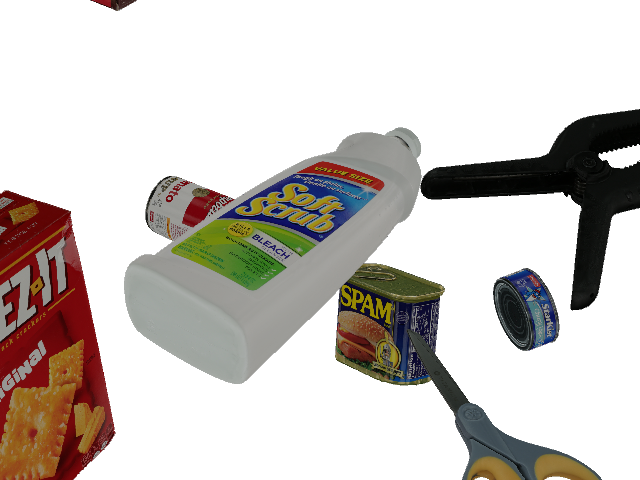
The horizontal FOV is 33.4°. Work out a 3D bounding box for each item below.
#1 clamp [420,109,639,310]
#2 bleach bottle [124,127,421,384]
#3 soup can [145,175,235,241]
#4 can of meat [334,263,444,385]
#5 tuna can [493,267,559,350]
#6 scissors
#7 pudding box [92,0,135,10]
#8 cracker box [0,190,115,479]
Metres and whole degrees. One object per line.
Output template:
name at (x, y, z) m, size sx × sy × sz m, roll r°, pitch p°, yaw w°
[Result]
clamp at (0.205, -0.038, 0.808) m, size 0.209 × 0.036 × 0.165 m, roll -26°, pitch 52°, yaw -20°
bleach bottle at (-0.013, -0.011, 0.730) m, size 0.103 × 0.068 × 0.250 m, roll 26°, pitch 46°, yaw 23°
soup can at (-0.130, -0.024, 1.156) m, size 0.102 × 0.068 × 0.068 m, roll 22°, pitch 10°, yaw 25°
can of meat at (0.058, 0.073, 0.942) m, size 0.057 × 0.084 × 0.102 m, roll -8°, pitch 18°, yaw -38°
tuna can at (0.222, 0.075, 1.157) m, size 0.033 × 0.086 × 0.086 m, roll -19°, pitch 4°, yaw -14°
scissors at (0.114, 0.116, 0.658) m, size 0.096 × 0.016 × 0.202 m, roll 1°, pitch 33°, yaw -5°
pudding box at (-0.164, -0.222, 0.819) m, size 0.090 × 0.039 × 0.113 m, roll 23°, pitch 34°, yaw 12°
cracker box at (-0.228, 0.099, 0.740) m, size 0.072 × 0.214 × 0.164 m, roll 15°, pitch 37°, yaw 25°
